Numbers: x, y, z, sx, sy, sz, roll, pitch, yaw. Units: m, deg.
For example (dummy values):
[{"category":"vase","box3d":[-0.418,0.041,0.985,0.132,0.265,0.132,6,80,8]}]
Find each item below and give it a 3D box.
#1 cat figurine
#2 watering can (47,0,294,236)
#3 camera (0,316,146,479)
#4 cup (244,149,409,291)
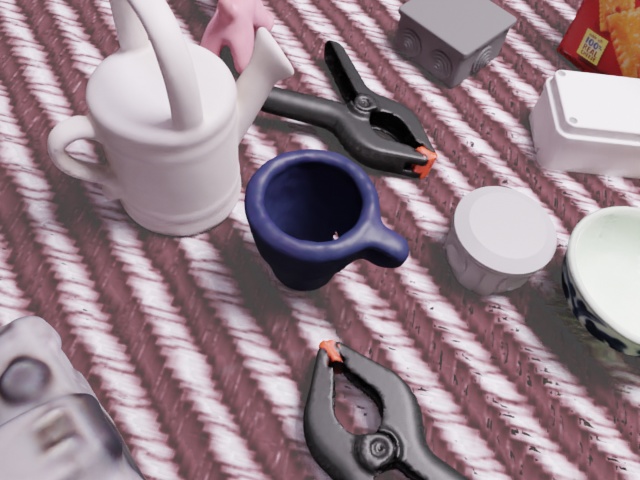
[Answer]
[{"category":"cat figurine","box3d":[-0.078,-0.243,0.542,0.067,0.118,0.128,9,58,-1]},{"category":"watering can","box3d":[-0.103,-0.100,0.406,0.100,0.194,0.173,34,61,15]},{"category":"camera","box3d":[-0.180,0.131,0.309,0.137,0.101,0.143,-33,67,-23]},{"category":"cup","box3d":[0.004,0.001,0.415,0.117,0.095,0.092,26,59,10]}]
